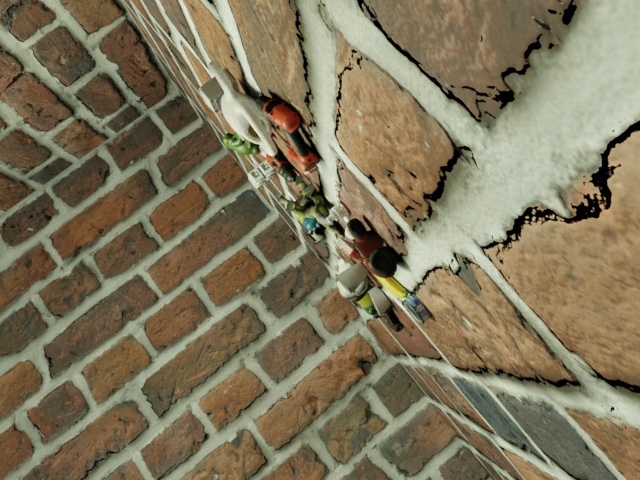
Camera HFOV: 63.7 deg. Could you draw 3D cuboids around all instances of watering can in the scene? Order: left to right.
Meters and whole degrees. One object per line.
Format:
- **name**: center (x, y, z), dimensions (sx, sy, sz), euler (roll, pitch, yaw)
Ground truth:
- **watering can**: center (-0.233, -0.388, 1.493), dimensions (0.341, 0.104, 0.228), euler (55, 174, -37)

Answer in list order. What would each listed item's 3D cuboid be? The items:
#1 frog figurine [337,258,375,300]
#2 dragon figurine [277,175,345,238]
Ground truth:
- **frog figurine**: center (0.118, 0.146, 2.016), dimensions (0.135, 0.124, 0.159), euler (-28, 91, 50)
- **dragon figurine**: center (0.005, -0.085, 1.698), dimensions (0.240, 0.122, 0.417), euler (34, -172, -38)
